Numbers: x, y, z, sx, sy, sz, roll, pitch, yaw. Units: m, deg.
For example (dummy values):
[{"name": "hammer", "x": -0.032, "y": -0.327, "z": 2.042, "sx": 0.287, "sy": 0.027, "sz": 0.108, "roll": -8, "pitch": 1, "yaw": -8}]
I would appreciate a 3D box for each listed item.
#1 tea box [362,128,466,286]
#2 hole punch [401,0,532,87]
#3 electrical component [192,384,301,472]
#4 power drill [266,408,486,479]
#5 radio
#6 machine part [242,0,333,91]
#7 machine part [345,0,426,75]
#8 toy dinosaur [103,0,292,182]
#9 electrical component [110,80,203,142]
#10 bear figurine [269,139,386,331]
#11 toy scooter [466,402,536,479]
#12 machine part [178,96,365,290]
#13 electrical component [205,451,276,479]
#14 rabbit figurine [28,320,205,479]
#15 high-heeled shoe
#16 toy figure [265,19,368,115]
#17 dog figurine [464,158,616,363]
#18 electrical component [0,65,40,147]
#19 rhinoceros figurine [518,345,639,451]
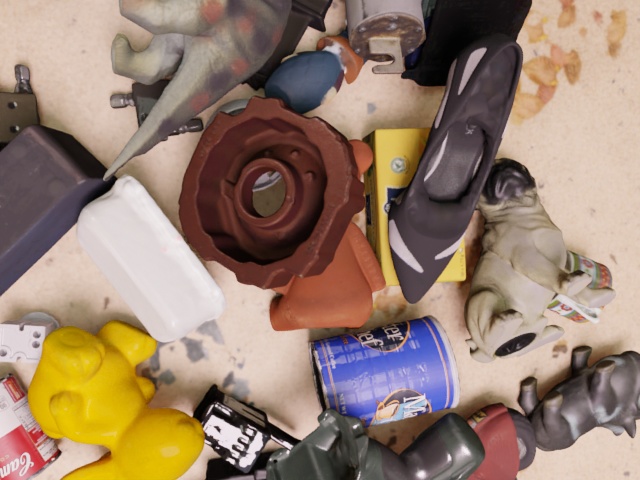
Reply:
[{"name": "tea box", "x": 0.104, "y": -0.037, "z": 0.603, "sx": 0.098, "sy": 0.068, "sz": 0.169, "roll": -5, "pitch": 94, "yaw": -9}, {"name": "hole punch", "x": 0.152, "y": -0.238, "z": 0.595, "sx": 0.142, "sy": 0.115, "sz": 0.092, "roll": -9, "pitch": 51, "yaw": -15}, {"name": "electrical component", "x": -0.080, "y": 0.211, "z": 0.583, "sx": 0.119, "sy": 0.075, "sz": 0.047, "roll": 34, "pitch": 86, "yaw": -11}, {"name": "power drill", "x": 0.044, "y": 0.255, "z": 0.542, "sx": 0.232, "sy": 0.086, "sz": 0.207, "roll": -44, "pitch": 126, "yaw": 14}, {"name": "radio", "x": -0.310, "y": -0.004, "z": 0.513, "sx": 0.073, "sy": 0.131, "sz": 0.229, "roll": 44, "pitch": 86, "yaw": -9}, {"name": "machine part", "x": -0.043, "y": -0.228, "z": 0.591, "sx": 0.084, "sy": 0.039, "sz": 0.139, "roll": 29, "pitch": 86, "yaw": -12}, {"name": "machine part", "x": 0.061, "y": -0.277, "z": 0.559, "sx": 0.079, "sy": 0.079, "sz": 0.243, "roll": -3, "pitch": 71, "yaw": -8}, {"name": "toy dinosaur", "x": -0.086, "y": -0.242, "z": 0.508, "sx": 0.192, "sy": 0.131, "sz": 0.404, "roll": 8, "pitch": 109, "yaw": -20}, {"name": "electrical component", "x": -0.177, "y": -0.138, "z": 0.582, "sx": 0.094, "sy": 0.021, "sz": 0.063, "roll": -7, "pitch": 93, "yaw": -8}, {"name": "bear figurine", "x": 0.000, "y": -0.003, "z": 0.576, "sx": 0.120, "sy": 0.132, "sz": 0.196, "roll": -4, "pitch": 78, "yaw": -9}, {"name": "toy scooter", "x": 0.174, "y": 0.279, "z": 0.622, "sx": 0.135, "sy": 0.075, "sz": 0.183, "roll": 0, "pitch": 97, "yaw": -7}, {"name": "machine part", "x": -0.047, "y": -0.043, "z": 0.505, "sx": 0.180, "sy": 0.056, "sz": 0.179, "roll": -2, "pitch": 86, "yaw": 22}, {"name": "electrical component", "x": -0.080, "y": 0.301, "z": 0.594, "sx": 0.134, "sy": 0.058, "sz": 0.114, "roll": -8, "pitch": 91, "yaw": -8}, {"name": "rabbit figurine", "x": -0.197, "y": 0.179, "z": 0.519, "sx": 0.173, "sy": 0.122, "sz": 0.162, "roll": 27, "pitch": 87, "yaw": 14}, {"name": "high-heeled shoe", "x": 0.129, "y": -0.057, "z": 0.498, "sx": 0.086, "sy": 0.145, "sz": 0.248, "roll": 9, "pitch": 88, "yaw": -9}, {"name": "toy figure", "x": 0.007, "y": -0.188, "z": 0.580, "sx": 0.154, "sy": 0.058, "sz": 0.064, "roll": -42, "pitch": 111, "yaw": -26}, {"name": "dog figurine", "x": 0.199, "y": 0.020, "z": 0.603, "sx": 0.172, "sy": 0.191, "sz": 0.121, "roll": -37, "pitch": 140, "yaw": 16}, {"name": "electrical component", "x": -0.334, "y": -0.126, "z": 0.552, "sx": 0.078, "sy": 0.045, "sz": 0.102, "roll": -13, "pitch": 97, "yaw": -36}, {"name": "rhinoceros figurine", "x": 0.336, "y": 0.190, "z": 0.641, "sx": 0.190, "sy": 0.073, "sz": 0.112, "roll": -21, "pitch": 93, "yaw": -7}]
